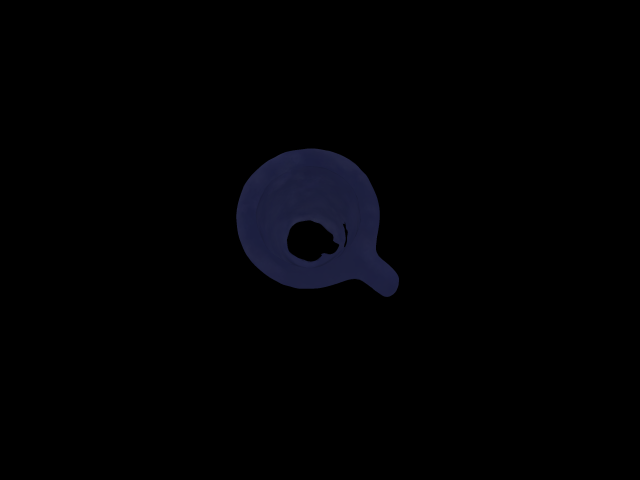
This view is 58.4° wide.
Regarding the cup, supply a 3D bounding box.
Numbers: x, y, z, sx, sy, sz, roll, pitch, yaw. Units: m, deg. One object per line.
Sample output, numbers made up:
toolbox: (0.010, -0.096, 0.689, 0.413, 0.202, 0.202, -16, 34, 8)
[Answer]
cup: (0.004, 0.001, 0.400, 0.117, 0.095, 0.092, 38, 81, 8)
